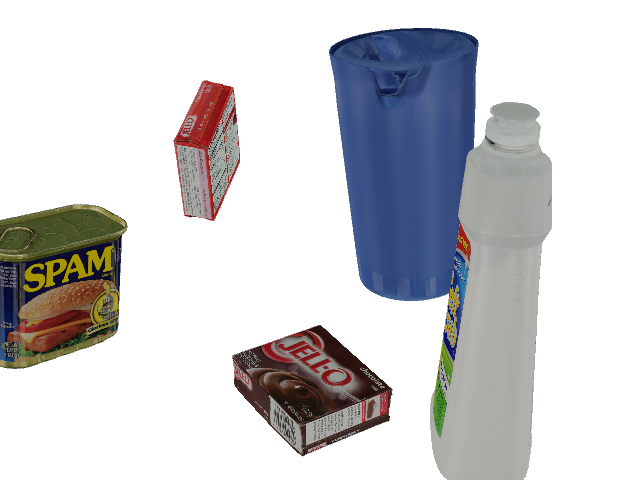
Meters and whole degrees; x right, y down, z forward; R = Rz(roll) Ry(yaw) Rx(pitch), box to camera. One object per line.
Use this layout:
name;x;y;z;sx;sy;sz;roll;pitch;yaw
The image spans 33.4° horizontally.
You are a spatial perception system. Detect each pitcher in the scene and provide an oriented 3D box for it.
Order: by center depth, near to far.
pitcher;0.086;-0.076;1.009;0.149;0.243;0.145;-18;28;-27

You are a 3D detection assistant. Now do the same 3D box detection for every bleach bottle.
bleach bottle;0.110;0.031;0.677;0.068;0.251;0.102;2;29;3

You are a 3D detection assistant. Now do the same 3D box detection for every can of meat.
can of meat;-0.182;0.030;0.717;0.058;0.084;0.101;25;29;38

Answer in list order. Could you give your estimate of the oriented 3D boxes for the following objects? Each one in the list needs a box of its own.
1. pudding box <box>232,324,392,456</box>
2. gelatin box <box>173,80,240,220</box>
pudding box;-0.008;0.122;0.889;0.089;0.039;0.114;-18;36;-28
gelatin box;-0.092;-0.073;0.868;0.030;0.073;0.089;10;-40;10
